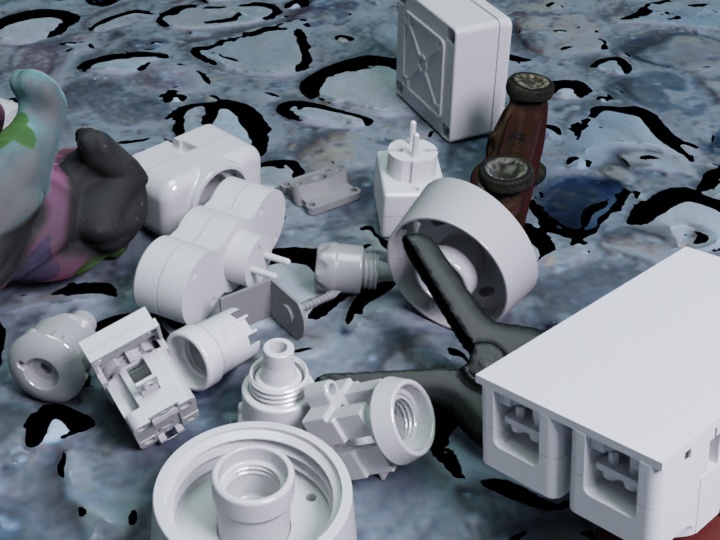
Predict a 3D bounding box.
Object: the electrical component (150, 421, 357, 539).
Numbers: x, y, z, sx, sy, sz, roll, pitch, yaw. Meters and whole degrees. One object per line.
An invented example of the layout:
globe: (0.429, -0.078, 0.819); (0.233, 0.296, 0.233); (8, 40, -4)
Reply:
electrical component: (-0.054, 0.123, 0.542); (0.108, 0.060, 0.108); (2, 36, -2)

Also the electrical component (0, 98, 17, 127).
electrical component: (-0.290, -0.082, 0.815); (0.074, 0.052, 0.138); (19, 39, 21)

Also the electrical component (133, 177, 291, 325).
electrical component: (-0.084, -0.010, 0.730); (0.074, 0.052, 0.138); (17, 38, 18)

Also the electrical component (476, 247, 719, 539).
electrical component: (0.162, 0.061, 0.558); (0.186, 0.060, 0.105); (-25, 34, -36)

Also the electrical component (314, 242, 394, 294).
electrical component: (0.000, 0.000, 0.739); (0.061, 0.035, 0.035); (5, 36, -2)

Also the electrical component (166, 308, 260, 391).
electrical component: (-0.090, 0.048, 0.663); (0.040, 0.040, 0.046); (27, 37, 30)

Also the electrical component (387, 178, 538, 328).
electrical component: (0.068, -0.010, 0.708); (0.099, 0.099, 0.064); (22, 46, 25)

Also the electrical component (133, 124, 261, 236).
electrical component: (-0.122, -0.064, 0.801); (0.059, 0.053, 0.095); (30, 44, 32)

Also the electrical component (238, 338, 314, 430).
electrical component: (-0.047, 0.068, 0.617); (0.048, 0.062, 0.048); (2, 36, -2)

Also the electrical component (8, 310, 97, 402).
electrical component: (-0.180, 0.047, 0.653); (0.048, 0.048, 0.062); (8, 29, 7)

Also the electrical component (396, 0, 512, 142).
electrical component: (0.079, -0.184, 0.938); (0.056, 0.108, 0.108); (-15, 40, -20)

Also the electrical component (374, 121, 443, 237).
electrical component: (0.038, -0.073, 0.807); (0.047, 0.076, 0.065); (0, 36, -5)

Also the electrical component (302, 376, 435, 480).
electrical component: (0.008, 0.085, 0.593); (0.055, 0.066, 0.048); (-16, 23, 35)

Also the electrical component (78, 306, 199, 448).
electrical component: (-0.123, 0.064, 0.610); (0.042, 0.081, 0.063); (-29, 72, -15)
